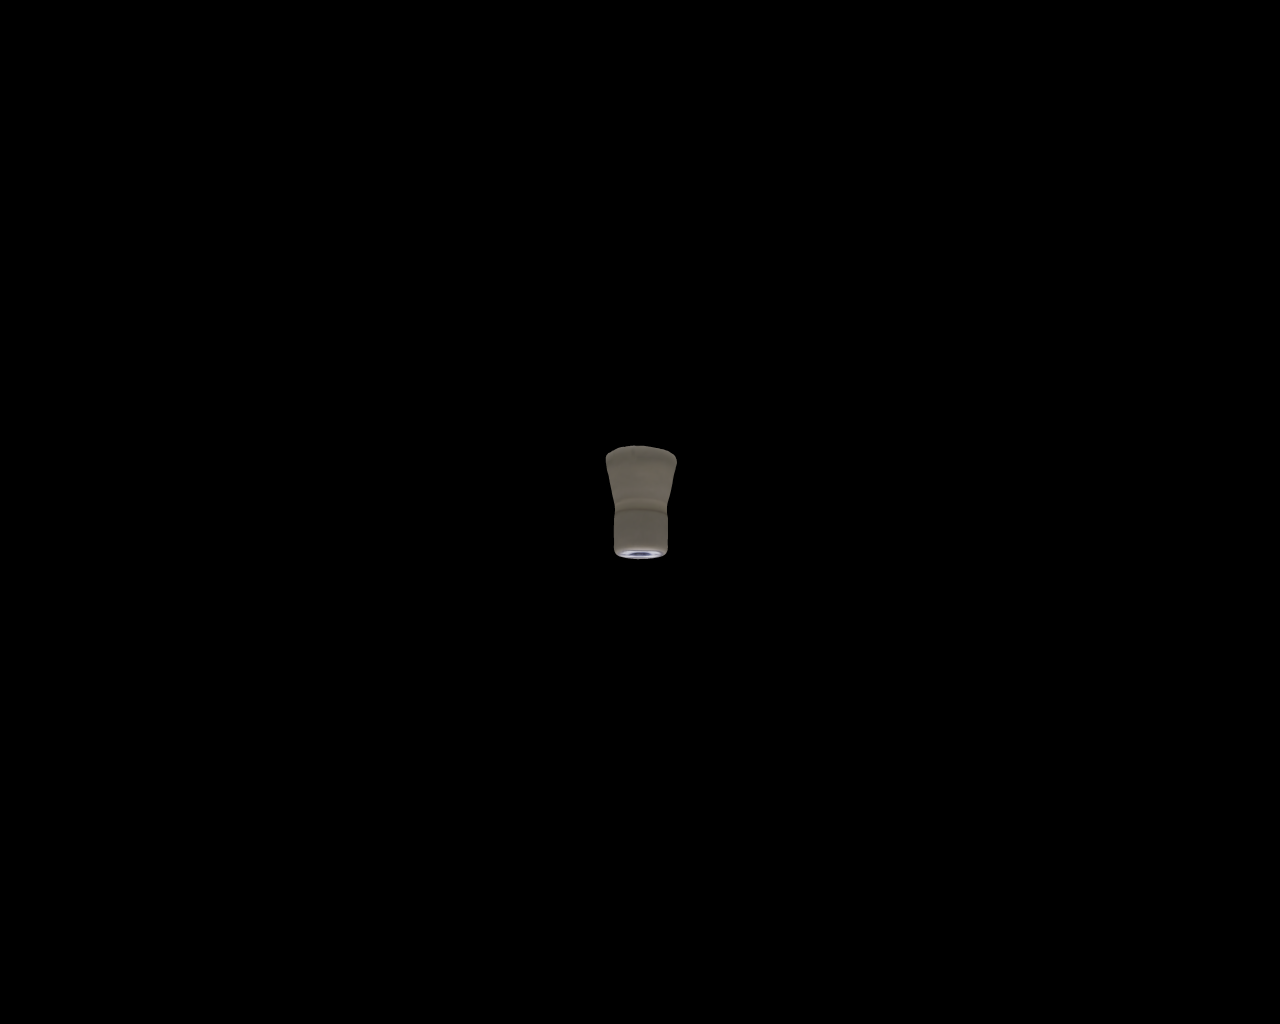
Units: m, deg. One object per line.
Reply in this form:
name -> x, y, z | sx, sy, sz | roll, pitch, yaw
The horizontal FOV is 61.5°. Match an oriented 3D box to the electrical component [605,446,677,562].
electrical component -> 0.001, -0.003, 0.650 | 0.044, 0.065, 0.044 | 0, -15, 0
